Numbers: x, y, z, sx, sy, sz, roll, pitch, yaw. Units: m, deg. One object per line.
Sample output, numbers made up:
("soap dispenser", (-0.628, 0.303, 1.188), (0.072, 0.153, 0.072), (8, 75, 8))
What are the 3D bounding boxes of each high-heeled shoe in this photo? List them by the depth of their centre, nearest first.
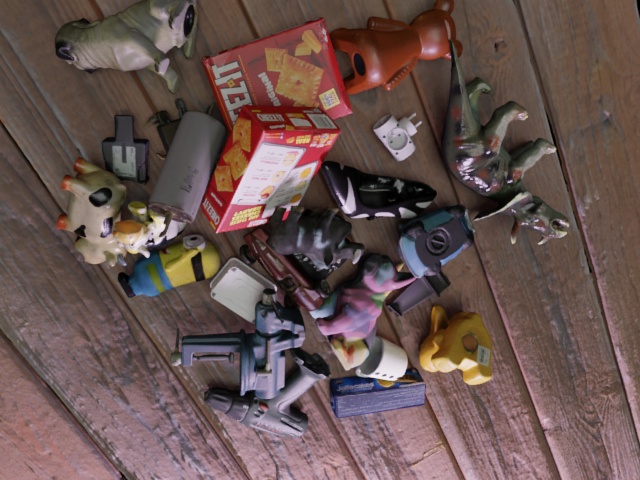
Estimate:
("high-heeled shoe", (0.112, -0.096, 0.958), (0.145, 0.086, 0.248), (-23, 152, 20))

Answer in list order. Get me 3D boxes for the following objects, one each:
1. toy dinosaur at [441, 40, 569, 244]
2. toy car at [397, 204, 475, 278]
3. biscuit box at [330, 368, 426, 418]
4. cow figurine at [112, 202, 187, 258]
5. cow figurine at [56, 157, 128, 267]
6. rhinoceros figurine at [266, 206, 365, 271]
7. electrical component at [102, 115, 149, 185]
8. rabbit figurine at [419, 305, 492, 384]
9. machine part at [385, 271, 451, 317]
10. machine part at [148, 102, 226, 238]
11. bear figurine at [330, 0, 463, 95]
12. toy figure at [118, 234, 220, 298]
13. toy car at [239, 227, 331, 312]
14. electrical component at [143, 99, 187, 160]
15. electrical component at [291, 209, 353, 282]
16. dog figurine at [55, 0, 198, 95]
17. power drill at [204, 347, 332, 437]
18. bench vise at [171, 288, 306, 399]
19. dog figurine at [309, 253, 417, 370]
("toy dinosaur", (0.300, -0.154, 0.986), (0.404, 0.131, 0.192), (39, 97, -20))
("toy car", (0.211, -0.007, 1.036), (0.162, 0.103, 0.109), (-33, 108, -13))
("biscuit box", (0.123, 0.329, 1.163), (0.203, 0.059, 0.062), (-6, 112, -9))
("cow figurine", (-0.290, -0.018, 0.914), (0.068, 0.167, 0.098), (25, 122, 13))
("cow figurine", (-0.374, -0.033, 0.917), (0.127, 0.085, 0.194), (21, 130, -9))
("rhinoceros figurine", (-0.002, -0.003, 0.934), (0.190, 0.073, 0.112), (10, 82, -37))
("electrical component", (-0.332, -0.155, 0.916), (0.075, 0.048, 0.119), (-2, 109, -10))
("rabbit figurine", (0.260, 0.215, 1.109), (0.122, 0.173, 0.162), (14, 62, -16))
("machine part", (0.201, 0.108, 1.111), (0.139, 0.039, 0.084), (-36, 117, 2))
("machine part", (-0.213, -0.117, 0.867), (0.079, 0.079, 0.243), (22, 71, -17))
("bear figurine", (0.135, -0.333, 0.916), (0.196, 0.132, 0.120), (-30, 114, -19))
("toy figure", (-0.273, 0.052, 0.984), (0.180, 0.082, 0.089), (-27, 131, -8))
("toy car", (-0.065, 0.060, 0.983), (0.089, 0.053, 0.202), (-24, 121, 27))
("electrical component", (-0.253, -0.181, 0.926), (0.078, 0.045, 0.102), (-36, 118, -27))
("electrical component", (-0.003, 0.007, 1.028), (0.115, 0.058, 0.134), (35, 101, -21))
("dog figurine", (-0.303, -0.334, 0.841), (0.191, 0.121, 0.172), (19, 72, 2))
("power drill", (-0.093, 0.306, 1.106), (0.232, 0.086, 0.207), (36, 96, -21))
("bench vise", (-0.149, 0.193, 0.980), (0.241, 0.129, 0.223), (0, 122, -9))
("dog figurine", (0.097, 0.131, 1.065), (0.219, 0.108, 0.191), (-32, 111, -1))
